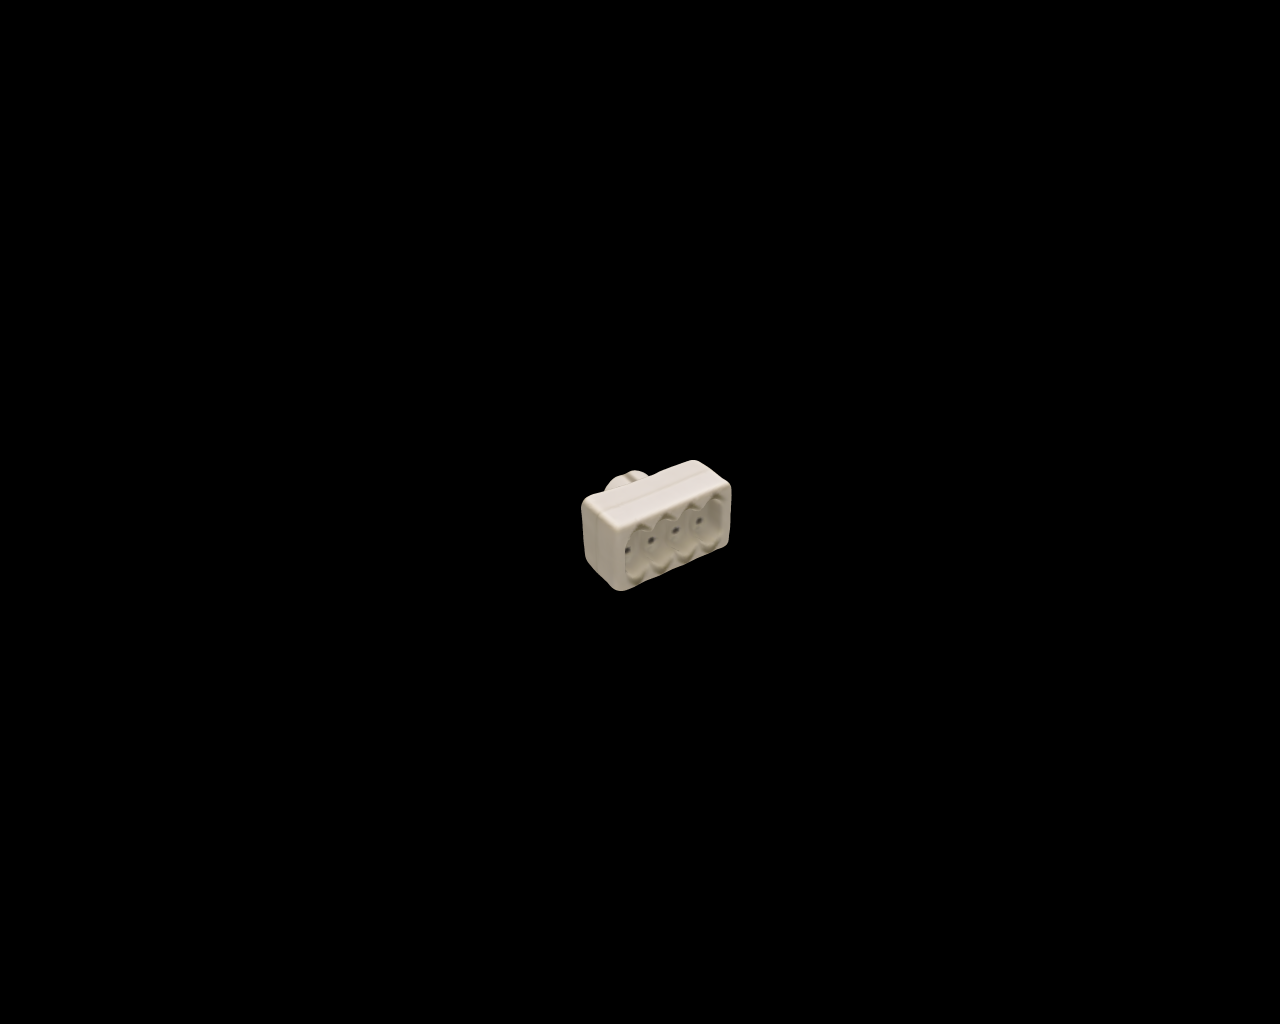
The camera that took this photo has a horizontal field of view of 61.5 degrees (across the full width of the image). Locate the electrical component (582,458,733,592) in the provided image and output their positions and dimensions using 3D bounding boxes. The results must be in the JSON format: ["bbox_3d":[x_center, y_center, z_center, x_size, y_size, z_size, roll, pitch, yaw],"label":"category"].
[{"bbox_3d":[0.001,-0.003,0.650,0.083,0.047,0.076,-21,41,-26],"label":"electrical component"}]
